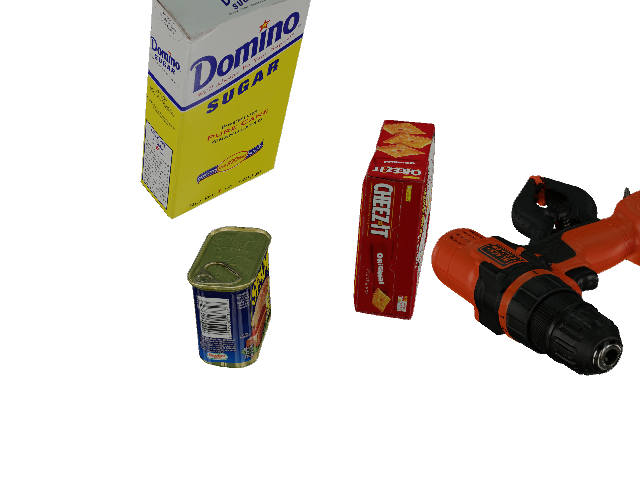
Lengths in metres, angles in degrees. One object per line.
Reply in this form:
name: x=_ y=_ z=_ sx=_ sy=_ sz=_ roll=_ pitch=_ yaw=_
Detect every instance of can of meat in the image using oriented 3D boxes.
can of meat: x=-0.075 y=0.049 z=0.921 sx=0.057 sy=0.084 sz=0.102 roll=3 pitch=29 yaw=8

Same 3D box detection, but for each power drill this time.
power drill: x=0.197 y=0.024 z=0.752 sx=0.187 sy=0.057 sz=0.185 roll=-13 pitch=28 yaw=-23

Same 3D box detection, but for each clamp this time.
clamp: x=0.235 y=-0.014 z=0.988 sx=0.120 sy=0.039 sz=0.171 roll=-2 pitch=33 yaw=3

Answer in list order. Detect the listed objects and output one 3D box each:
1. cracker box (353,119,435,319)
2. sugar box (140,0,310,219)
cracker box: x=0.087 y=-0.031 z=1.225 sx=0.072 sy=0.164 sz=0.213 roll=6 pitch=23 yaw=8
sugar box: x=-0.064 y=-0.095 z=0.685 sx=0.093 sy=0.048 sz=0.176 roll=-30 pitch=-22 yaw=-27
